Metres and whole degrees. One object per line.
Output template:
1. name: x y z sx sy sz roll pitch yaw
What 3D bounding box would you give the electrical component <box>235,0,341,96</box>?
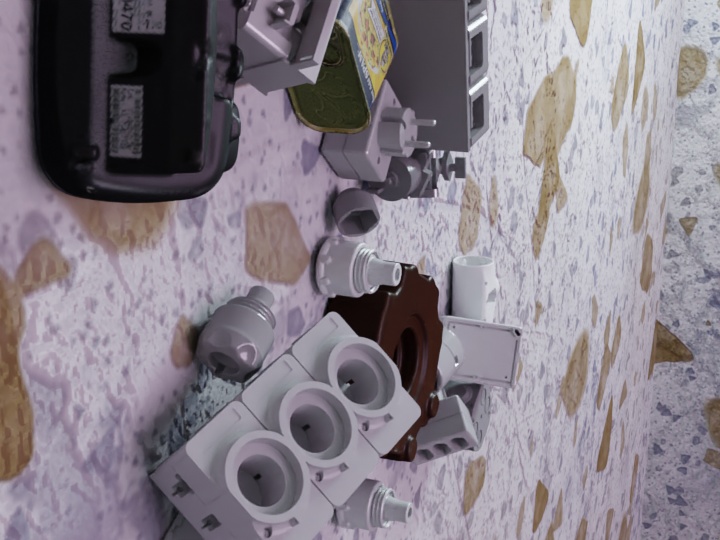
1. electrical component: -0.047 -0.177 0.655 0.063 0.079 0.121 34 63 -41

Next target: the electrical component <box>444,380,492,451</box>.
1. electrical component: 0.103 0.149 1.126 0.080 0.051 0.080 7 90 -68

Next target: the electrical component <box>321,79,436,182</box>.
1. electrical component: 0.020 -0.106 0.819 0.047 0.077 0.065 51 50 -60

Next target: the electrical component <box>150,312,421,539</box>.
1. electrical component: -0.040 0.105 0.667 0.089 0.062 0.150 49 48 -1

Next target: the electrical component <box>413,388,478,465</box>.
1. electrical component: 0.068 0.137 1.032 0.047 0.066 0.076 53 19 -59

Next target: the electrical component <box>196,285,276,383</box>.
1. electrical component: -0.074 0.037 0.682 0.043 0.043 0.062 75 30 -41

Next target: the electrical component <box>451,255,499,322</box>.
1. electrical component: 0.126 0.022 1.153 0.079 0.043 0.077 -33 126 -62

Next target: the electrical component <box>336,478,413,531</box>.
1. electrical component: 0.013 0.200 0.912 0.048 0.062 0.048 7 90 -67

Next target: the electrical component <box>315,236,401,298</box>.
1. electrical component: 0.000 0.000 0.822 0.048 0.062 0.048 7 90 -67

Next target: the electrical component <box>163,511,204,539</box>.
1. electrical component: -0.080 0.179 0.701 0.099 0.048 0.099 -62 150 -41

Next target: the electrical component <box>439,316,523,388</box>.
1. electrical component: 0.109 0.081 1.083 0.061 0.096 0.061 150 -51 -83

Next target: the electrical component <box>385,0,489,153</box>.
1. electrical component: 0.053 -0.177 0.862 0.061 0.089 0.150 -46 137 -56

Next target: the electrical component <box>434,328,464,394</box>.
1. electrical component: 0.064 0.087 1.012 0.047 0.055 0.055 -46 138 -50
